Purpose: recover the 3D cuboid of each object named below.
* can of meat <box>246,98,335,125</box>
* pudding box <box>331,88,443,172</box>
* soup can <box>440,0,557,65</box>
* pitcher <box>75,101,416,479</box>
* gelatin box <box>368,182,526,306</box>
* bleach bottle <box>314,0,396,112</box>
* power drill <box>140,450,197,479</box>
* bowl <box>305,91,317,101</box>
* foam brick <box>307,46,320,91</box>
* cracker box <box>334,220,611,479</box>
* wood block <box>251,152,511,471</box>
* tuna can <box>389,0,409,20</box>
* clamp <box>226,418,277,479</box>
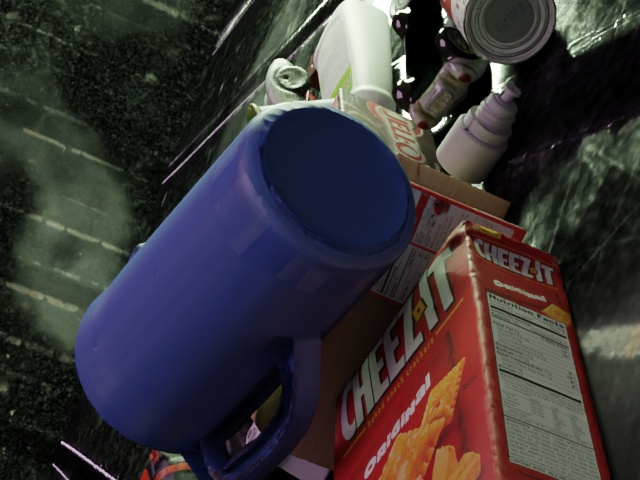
[{"bbox_3d":[-0.023,-0.082,0.994,0.102,0.083,0.057,100,155,-45],"label":"can of meat"},{"bbox_3d":[0.051,-0.071,0.865,0.113,0.090,0.039,-92,26,-57],"label":"pudding box"},{"bbox_3d":[0.129,-0.175,0.784,0.069,0.068,0.102,-62,16,22],"label":"soup can"},{"bbox_3d":[-0.044,0.036,0.643,0.243,0.149,0.144,-46,10,47],"label":"pitcher"},{"bbox_3d":[0.072,0.011,0.662,0.030,0.089,0.073,-159,92,-85],"label":"gelatin box"},{"bbox_3d":[0.037,-0.146,1.089,0.251,0.068,0.103,-91,22,-51],"label":"bleach bottle"},{"bbox_3d":[-0.160,0.274,1.109,0.184,0.057,0.188,-105,29,-42],"label":"power drill"},{"bbox_3d":[-0.027,-0.100,1.261,0.162,0.055,0.162,-59,16,29],"label":"bowl"},{"bbox_3d":[0.024,-0.213,1.253,0.078,0.051,0.053,-50,22,49],"label":"foam brick"},{"bbox_3d":[0.067,0.116,0.560,0.164,0.072,0.213,-58,16,32],"label":"cracker box"},{"bbox_3d":[0.037,0.050,0.730,0.206,0.090,0.090,-68,14,0],"label":"wood block"},{"bbox_3d":[0.102,-0.251,1.061,0.086,0.033,0.086,-59,17,29],"label":"tuna can"},{"bbox_3d":[-0.072,0.182,0.918,0.165,0.036,0.210,110,149,-45],"label":"clamp"}]
